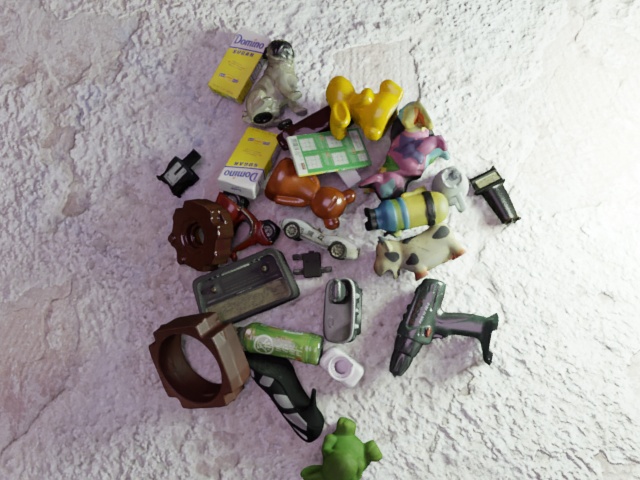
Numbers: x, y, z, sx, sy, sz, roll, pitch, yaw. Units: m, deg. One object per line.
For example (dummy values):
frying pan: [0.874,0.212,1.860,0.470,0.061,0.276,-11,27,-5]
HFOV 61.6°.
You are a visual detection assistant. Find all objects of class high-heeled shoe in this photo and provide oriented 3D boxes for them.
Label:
high-heeled shoe: [-0.094,0.354,1.228,0.249,0.086,0.145,22,118,29]

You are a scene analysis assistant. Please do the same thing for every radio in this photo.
radio: [-0.175,0.114,1.259,0.230,0.073,0.131,-22,79,6]

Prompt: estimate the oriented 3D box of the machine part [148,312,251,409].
machine part: [-0.268,0.269,1.203,0.201,0.087,0.201,-13,103,29]

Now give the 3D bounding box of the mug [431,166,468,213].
mug: [0.294,-0.114,1.194,0.081,0.107,0.109,-20,77,8]

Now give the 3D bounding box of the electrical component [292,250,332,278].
electrical component: [-0.019,0.057,1.266,0.094,0.021,0.063,-4,81,10]

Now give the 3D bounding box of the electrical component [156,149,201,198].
electrical component: [-0.342,-0.173,1.343,0.075,0.047,0.119,42,90,13]

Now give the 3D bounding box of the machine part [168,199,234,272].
machine part: [-0.282,-0.012,1.266,0.180,0.056,0.179,4,98,34]

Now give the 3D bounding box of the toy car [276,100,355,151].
toy car: [-0.009,-0.277,1.294,0.202,0.053,0.089,-31,89,-2]

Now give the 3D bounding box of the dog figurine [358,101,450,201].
dog figurine: [0.176,-0.189,1.228,0.219,0.108,0.191,-31,79,7]

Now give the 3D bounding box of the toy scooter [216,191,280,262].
toy scooter: [-0.197,-0.029,1.286,0.184,0.075,0.135,42,93,9]

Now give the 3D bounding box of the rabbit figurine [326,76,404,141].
rabbit figurine: [0.083,-0.303,1.235,0.173,0.122,0.162,35,78,6]

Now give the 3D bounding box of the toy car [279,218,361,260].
toy car: [-0.003,-0.004,1.246,0.202,0.073,0.056,24,90,12]

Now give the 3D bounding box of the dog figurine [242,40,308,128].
dog figurine: [-0.128,-0.387,1.316,0.172,0.121,0.190,-16,70,-8]

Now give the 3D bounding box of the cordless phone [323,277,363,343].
cordless phone: [0.045,0.151,1.159,0.089,0.184,0.146,3,82,6]

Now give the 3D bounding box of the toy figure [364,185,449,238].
toy figure: [0.189,-0.055,1.165,0.180,0.082,0.089,-12,36,-11]

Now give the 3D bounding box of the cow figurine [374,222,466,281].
cow figurine: [0.209,0.025,1.199,0.195,0.085,0.127,-28,78,3]

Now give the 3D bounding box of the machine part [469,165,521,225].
machine part: [0.399,-0.095,1.209,0.084,0.039,0.139,-29,76,-4]

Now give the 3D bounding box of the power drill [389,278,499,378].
power drill: [0.274,0.209,1.170,0.208,0.086,0.232,13,81,19]

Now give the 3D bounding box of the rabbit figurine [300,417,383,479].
rabbit figurine: [0.035,0.461,1.121,0.159,0.170,0.121,-41,77,1]

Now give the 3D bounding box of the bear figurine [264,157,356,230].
bear figurine: [-0.024,-0.110,1.260,0.196,0.132,0.120,28,89,-5]
